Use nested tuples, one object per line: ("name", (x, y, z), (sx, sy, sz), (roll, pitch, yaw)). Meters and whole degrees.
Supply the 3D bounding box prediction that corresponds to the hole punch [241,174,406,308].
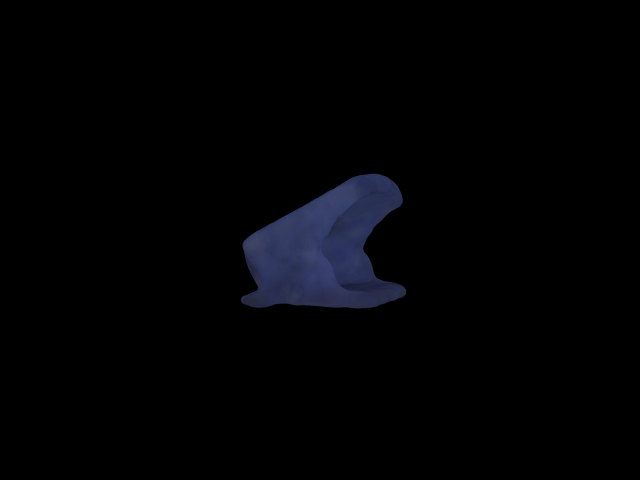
("hole punch", (0.004, 0.001, 0.400), (0.100, 0.091, 0.109), (0, 0, 21))
